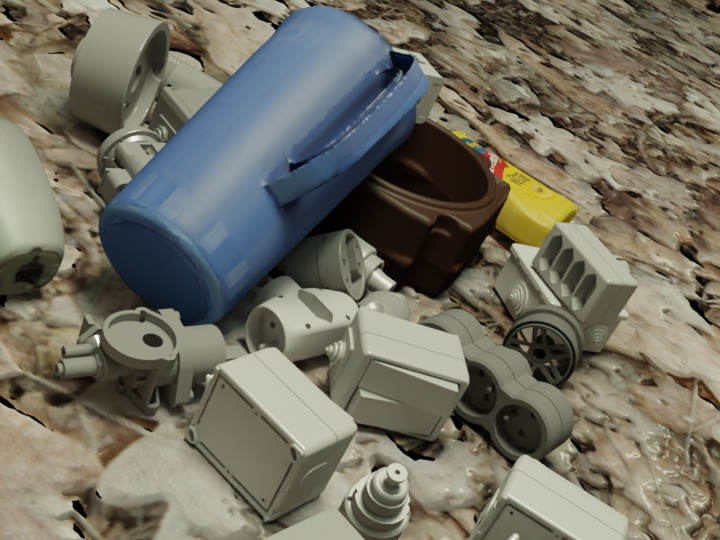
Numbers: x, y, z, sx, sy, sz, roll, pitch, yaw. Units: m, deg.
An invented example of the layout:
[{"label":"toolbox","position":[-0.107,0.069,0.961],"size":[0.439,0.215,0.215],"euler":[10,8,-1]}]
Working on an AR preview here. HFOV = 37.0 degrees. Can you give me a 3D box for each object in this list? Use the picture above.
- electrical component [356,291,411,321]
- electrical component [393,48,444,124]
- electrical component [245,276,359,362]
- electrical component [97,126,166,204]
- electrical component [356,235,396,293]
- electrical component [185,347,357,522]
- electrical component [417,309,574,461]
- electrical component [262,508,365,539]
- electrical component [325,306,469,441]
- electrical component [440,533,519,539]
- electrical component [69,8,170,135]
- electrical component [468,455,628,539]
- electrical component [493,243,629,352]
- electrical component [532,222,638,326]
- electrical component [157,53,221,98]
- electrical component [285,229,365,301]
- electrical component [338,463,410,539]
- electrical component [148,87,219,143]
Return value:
[{"label":"electrical component","position":[0.019,0.036,0.833],"size":[0.043,0.043,0.062],"euler":[32,29,10]},{"label":"electrical component","position":[0.025,-0.170,0.985],"size":[0.089,0.050,0.055],"euler":[5,35,-33]},{"label":"electrical component","position":[-0.051,0.031,0.785],"size":[0.077,0.043,0.079],"euler":[-9,45,-46]},{"label":"electrical component","position":[-0.172,-0.076,0.845],"size":[0.078,0.058,0.057],"euler":[-5,45,-42]},{"label":"electrical component","position":[0.000,0.000,0.875],"size":[0.062,0.043,0.043],"euler":[36,31,12]},{"label":"electrical component","position":[-0.057,0.094,0.662],"size":[0.096,0.061,0.061],"euler":[41,32,24]},{"label":"electrical component","position":[0.106,0.082,0.819],"size":[0.138,0.052,0.074],"euler":[41,33,23]},{"label":"electrical component","position":[-0.023,0.183,0.561],"size":[0.100,0.048,0.100],"euler":[43,33,26]},{"label":"electrical component","position":[0.021,0.074,0.755],"size":[0.096,0.061,0.061],"euler":[17,31,-16]},{"label":"electrical component","position":[0.077,0.186,0.627],"size":[0.077,0.044,0.079],"euler":[38,54,20]},{"label":"electrical component","position":[-0.211,-0.170,0.917],"size":[0.060,0.108,0.108],"euler":[20,30,0]},{"label":"electrical component","position":[0.125,0.172,0.683],"size":[0.096,0.061,0.061],"euler":[31,30,8]},{"label":"electrical component","position":[0.178,0.027,0.969],"size":[0.100,0.048,0.099],"euler":[9,34,-28]},{"label":"electrical component","position":[0.206,0.004,0.925],"size":[0.076,0.047,0.083],"euler":[5,36,-34]},{"label":"electrical component","position":[-0.166,-0.172,1.015],"size":[0.081,0.043,0.043],"euler":[31,30,8]},{"label":"electrical component","position":[-0.027,-0.001,0.831],"size":[0.047,0.055,0.055],"euler":[-8,23,19]},{"label":"electrical component","position":[0.010,0.140,0.634],"size":[0.040,0.078,0.040],"euler":[11,45,-12]},{"label":"electrical component","position":[-0.139,-0.124,0.943],"size":[0.096,0.061,0.061],"euler":[-4,42,-42]}]
